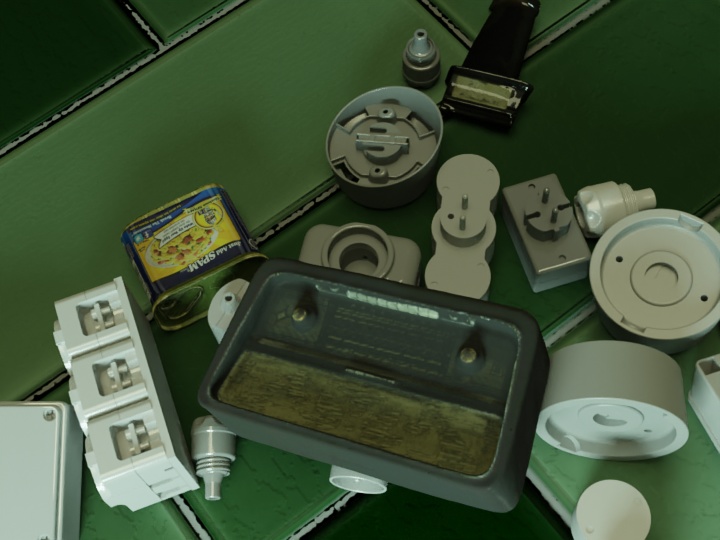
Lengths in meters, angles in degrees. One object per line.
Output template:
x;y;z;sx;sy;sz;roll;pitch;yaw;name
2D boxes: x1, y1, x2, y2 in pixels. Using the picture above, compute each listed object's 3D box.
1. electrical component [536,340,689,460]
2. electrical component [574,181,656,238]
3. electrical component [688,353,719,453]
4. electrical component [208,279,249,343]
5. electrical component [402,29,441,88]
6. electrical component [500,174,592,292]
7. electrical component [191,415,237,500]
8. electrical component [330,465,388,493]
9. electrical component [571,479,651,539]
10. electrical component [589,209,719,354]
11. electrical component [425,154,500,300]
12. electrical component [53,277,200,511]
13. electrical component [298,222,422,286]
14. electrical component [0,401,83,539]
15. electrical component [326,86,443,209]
0.183;0.090;0.784;0.108;0.108;0.060;6;59;7;electrical component
0.210;-0.052;0.882;0.062;0.043;0.043;-13;64;-4;electrical component
0.313;0.105;0.778;0.109;0.056;0.108;-17;48;-4;electrical component
-0.096;0.038;0.839;0.043;0.081;0.043;-2;64;3;electrical component
0.054;-0.189;0.948;0.035;0.061;0.035;-2;64;3;electrical component
0.150;-0.038;0.862;0.047;0.075;0.083;-17;64;-4;electrical component
-0.111;0.143;0.816;0.035;0.035;0.061;-4;66;2;electrical component
0.023;0.127;0.809;0.079;0.043;0.077;7;65;8;electrical component
0.177;0.213;0.740;0.052;0.073;0.138;0;64;4;electrical component
0.233;0.014;0.837;0.108;0.060;0.108;-4;66;9;electrical component
0.083;-0.034;0.865;0.052;0.073;0.138;6;65;7;electrical component
-0.180;0.096;0.813;0.062;0.089;0.150;-20;65;-6;electrical component
0.000;0.000;0.863;0.095;0.059;0.053;10;66;9;electrical component
-0.266;0.153;0.798;0.109;0.056;0.108;-1;81;4;electrical component
0.021;-0.103;0.908;0.099;0.064;0.099;-2;65;4;electrical component
